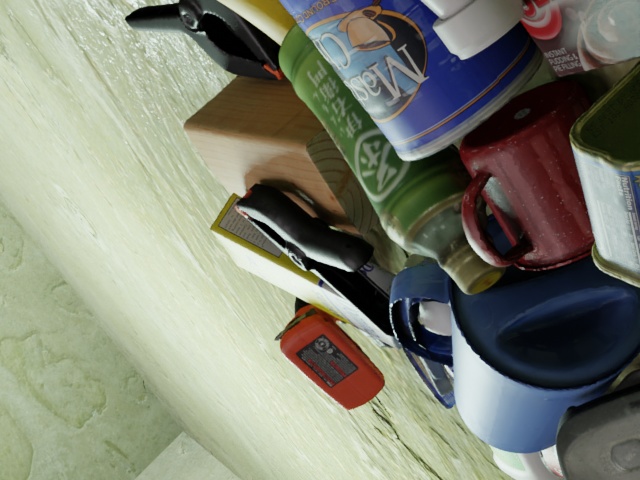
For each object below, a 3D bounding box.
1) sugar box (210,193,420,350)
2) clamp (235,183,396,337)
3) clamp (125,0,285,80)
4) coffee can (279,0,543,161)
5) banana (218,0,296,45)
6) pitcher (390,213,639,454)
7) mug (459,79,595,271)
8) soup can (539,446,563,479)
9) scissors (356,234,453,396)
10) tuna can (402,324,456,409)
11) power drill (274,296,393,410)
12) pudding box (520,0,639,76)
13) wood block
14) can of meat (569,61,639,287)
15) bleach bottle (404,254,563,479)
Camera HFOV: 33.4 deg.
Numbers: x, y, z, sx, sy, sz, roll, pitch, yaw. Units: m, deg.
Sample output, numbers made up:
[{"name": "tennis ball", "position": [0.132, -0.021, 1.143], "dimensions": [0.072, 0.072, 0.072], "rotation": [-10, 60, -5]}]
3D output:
[{"name": "sugar box", "position": [-0.003, 0.028, 0.920], "dimensions": [0.176, 0.048, 0.093], "rotation": [29, 167, 22]}, {"name": "clamp", "position": [-0.005, 0.001, 0.818], "dimensions": [0.172, 0.039, 0.120], "rotation": [35, 160, 26]}, {"name": "clamp", "position": [-0.103, -0.204, 0.891], "dimensions": [0.210, 0.036, 0.164], "rotation": [34, 153, 26]}, {"name": "coffee can", "position": [0.046, -0.131, 0.613], "dimensions": [0.140, 0.102, 0.103], "rotation": [51, 161, -14]}, {"name": "banana", "position": [-0.051, -0.171, 0.765], "dimensions": [0.197, 0.037, 0.070], "rotation": [33, 158, -34]}, {"name": "pitcher", "position": [0.147, 0.078, 0.790], "dimensions": [0.149, 0.145, 0.243], "rotation": [49, 167, 22]}, {"name": "mug", "position": [0.127, -0.034, 0.628], "dimensions": [0.081, 0.117, 0.093], "rotation": [56, 159, -16]}, {"name": "soup can", "position": [0.238, 0.172, 0.893], "dimensions": [0.068, 0.068, 0.102], "rotation": [48, 162, -8]}, {"name": "scissors", "position": [0.070, 0.054, 0.987], "dimensions": [0.202, 0.016, 0.096], "rotation": [61, 180, 4]}, {"name": "tuna can", "position": [0.116, 0.125, 1.062], "dimensions": [0.086, 0.034, 0.086], "rotation": [53, -173, -9]}, {"name": "power drill", "position": [0.023, 0.082, 1.055], "dimensions": [0.184, 0.057, 0.187], "rotation": [43, -160, -20]}, {"name": "pudding box", "position": [0.133, -0.132, 0.520], "dimensions": [0.090, 0.039, 0.114], "rotation": [50, 162, -14]}, {"name": "wood block", "position": [-0.015, -0.080, 0.877], "dimensions": [0.206, 0.090, 0.090], "rotation": [17, 147, 56]}, {"name": "can of meat", "position": [0.174, -0.040, 0.529], "dimensions": [0.058, 0.102, 0.084], "rotation": [28, 153, 45]}, {"name": "bleach bottle", "position": [0.148, 0.113, 0.978], "dimensions": [0.250, 0.068, 0.103], "rotation": [56, 167, -19]}]
